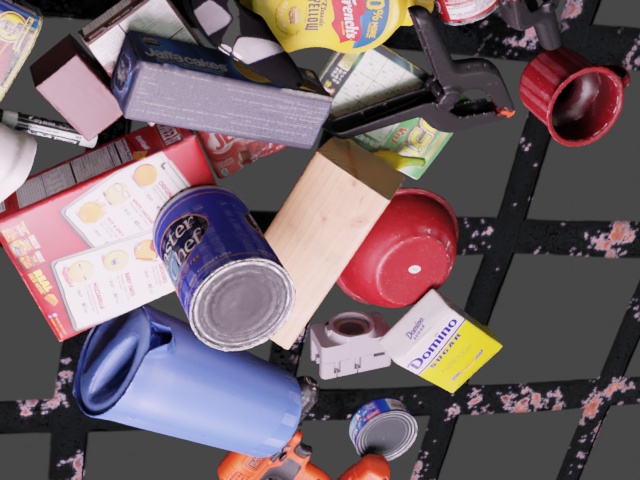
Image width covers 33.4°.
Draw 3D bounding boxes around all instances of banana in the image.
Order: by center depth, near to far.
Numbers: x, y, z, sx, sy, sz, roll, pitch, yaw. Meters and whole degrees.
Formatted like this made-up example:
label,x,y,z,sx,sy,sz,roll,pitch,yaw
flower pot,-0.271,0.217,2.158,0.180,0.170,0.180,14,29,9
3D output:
label,x,y,z,sx,sy,sz,roll,pitch,yaw
banana,0.032,-0.030,1.179,0.069,0.037,0.198,38,113,2

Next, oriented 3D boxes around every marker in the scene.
label,x,y,z,sx,sy,sz,roll,pitch,yaw
marker,-0.275,-0.111,1.028,0.120,0.020,0.020,12,116,-27

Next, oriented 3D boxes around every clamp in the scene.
label,x,y,z,sx,sy,sz,roll,pitch,yaw
clamp,0.233,-0.260,1.088,0.171,0.039,0.120,-2,116,-60
clamp,0.118,-0.150,1.116,0.209,0.036,0.165,14,130,-42

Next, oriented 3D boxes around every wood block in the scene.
label,x,y,z,sx,sy,sz,roll,pitch,yaw
wood block,-0.008,0.001,1.130,0.090,0.090,0.206,34,115,3

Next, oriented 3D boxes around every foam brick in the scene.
label,x,y,z,sx,sy,sz,roll,pitch,yaw
foam brick,-0.227,-0.143,1.006,0.051,0.053,0.078,-38,127,4

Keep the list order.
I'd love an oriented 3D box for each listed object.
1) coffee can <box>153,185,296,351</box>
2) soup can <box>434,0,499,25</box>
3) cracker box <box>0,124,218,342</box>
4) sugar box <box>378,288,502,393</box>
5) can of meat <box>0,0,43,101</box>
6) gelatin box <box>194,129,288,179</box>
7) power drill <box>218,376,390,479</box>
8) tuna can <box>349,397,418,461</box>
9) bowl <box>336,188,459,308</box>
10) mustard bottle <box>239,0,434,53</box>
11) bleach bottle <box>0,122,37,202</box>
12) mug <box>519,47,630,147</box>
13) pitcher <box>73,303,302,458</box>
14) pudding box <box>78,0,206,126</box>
label,x,y,z,sx,sy,sz,roll,pitch,yaw
coffee can,-0.094,0.025,1.024,0.102,0.140,0.103,-12,125,-17
soup can,0.135,-0.274,1.056,0.068,0.068,0.102,-29,126,-2
cracker box,-0.204,-0.013,1.087,0.213,0.072,0.164,-25,128,-7
sugar box,0.150,0.126,1.295,0.093,0.048,0.176,-45,149,8
can of meat,-0.307,-0.181,0.949,0.083,0.057,0.102,25,110,-35
gelatin box,-0.081,-0.114,1.096,0.089,0.030,0.073,-27,126,-4
power drill,-0.008,0.267,1.329,0.187,0.057,0.185,32,114,-19
tuna can,0.081,0.246,1.386,0.086,0.034,0.086,-10,124,-16
bowl,0.098,0.022,1.238,0.162,0.055,0.162,-10,124,-16
mustard bottle,0.020,-0.229,1.041,0.191,0.058,0.096,-4,124,-17
bleach bottle,-0.384,-0.117,0.945,0.103,0.068,0.250,-30,130,32
mug,0.283,-0.166,1.174,0.117,0.081,0.093,-24,126,-6
pitcher,-0.147,0.167,1.199,0.242,0.149,0.145,27,93,-36
pudding box,-0.160,-0.178,1.020,0.090,0.039,0.113,-36,129,2
